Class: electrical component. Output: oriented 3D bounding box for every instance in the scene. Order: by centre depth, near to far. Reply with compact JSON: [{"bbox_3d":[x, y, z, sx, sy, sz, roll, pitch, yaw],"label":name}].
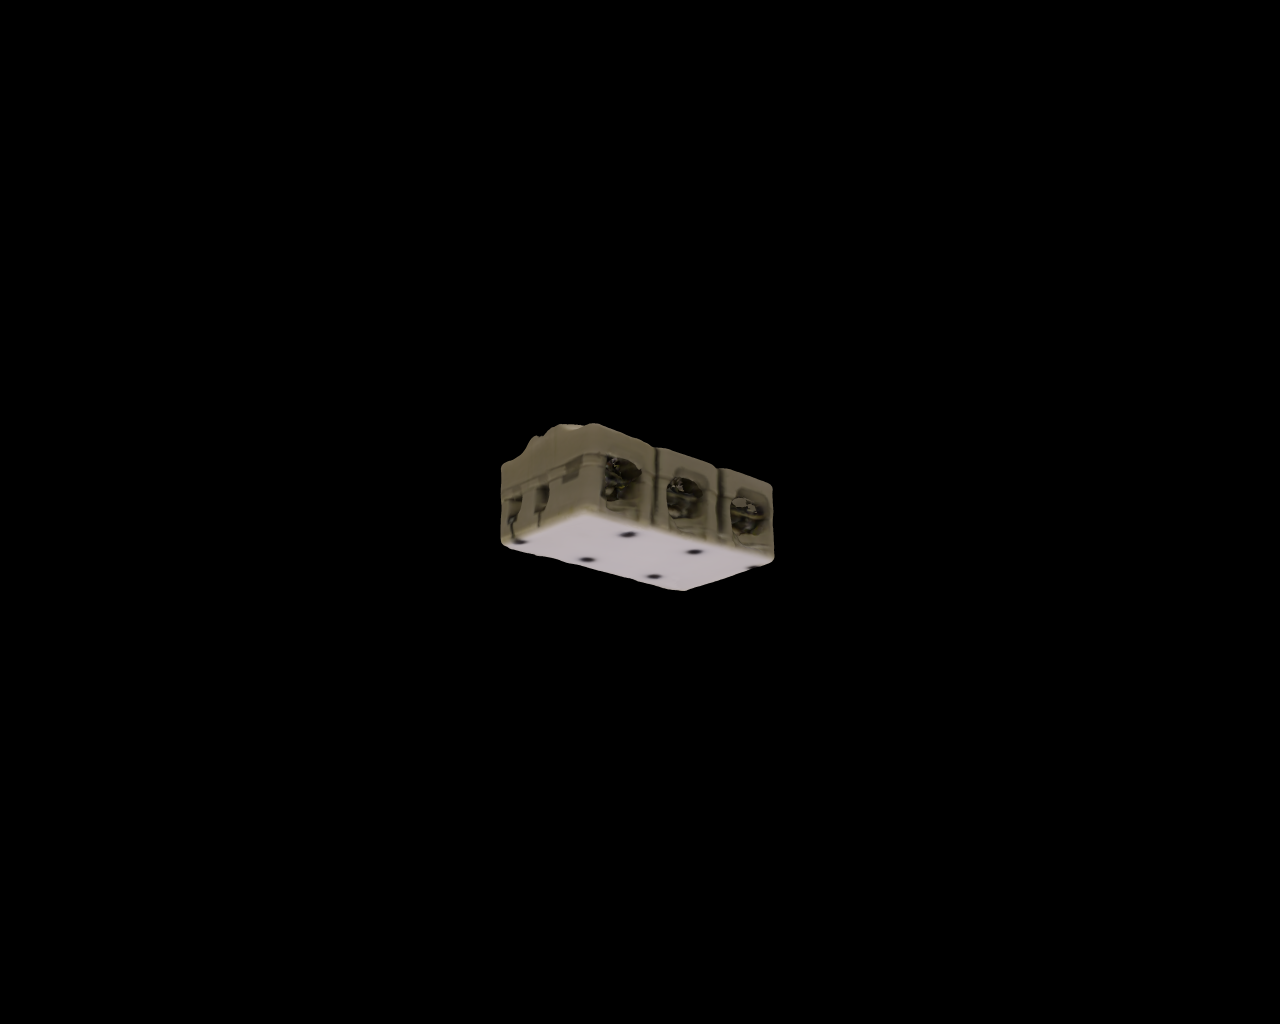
[{"bbox_3d":[0.001,-0.003,0.650,0.150,0.062,0.089,17,-27,-38],"label":"electrical component"}]
